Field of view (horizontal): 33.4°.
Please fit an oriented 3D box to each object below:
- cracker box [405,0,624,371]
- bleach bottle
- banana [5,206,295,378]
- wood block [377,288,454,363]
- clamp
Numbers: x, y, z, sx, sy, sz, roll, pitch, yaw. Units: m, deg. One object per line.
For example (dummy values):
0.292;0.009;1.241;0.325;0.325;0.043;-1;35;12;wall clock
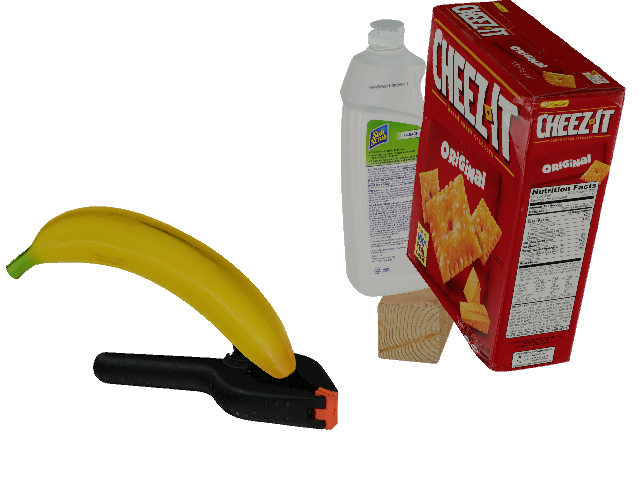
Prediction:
0.126;-0.040;0.756;0.072;0.214;0.164;-8;34;-16;cracker box
0.069;-0.075;0.970;0.102;0.251;0.068;-10;28;-15;bleach bottle
-0.099;0.024;0.684;0.198;0.070;0.037;22;27;2;banana
0.152;0.099;1.610;0.091;0.090;0.205;4;20;15;wood block
-0.060;0.106;0.885;0.210;0.036;0.164;12;21;35;clamp
